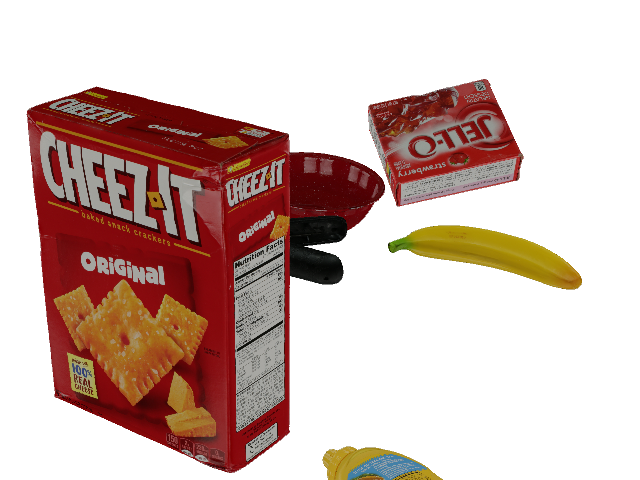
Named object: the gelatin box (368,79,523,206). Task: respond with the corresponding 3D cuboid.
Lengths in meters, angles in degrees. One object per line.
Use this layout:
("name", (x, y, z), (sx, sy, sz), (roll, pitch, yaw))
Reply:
("gelatin box", (0.084, -0.068, 0.729), (0.089, 0.073, 0.030), (-13, -35, -5))

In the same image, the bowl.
("bowl", (-0.009, -0.046, 1.222), (0.162, 0.055, 0.162), (5, 27, -3))

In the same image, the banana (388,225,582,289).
("banana", (0.173, 0.016, 1.103), (0.198, 0.037, 0.069), (9, 35, 17))

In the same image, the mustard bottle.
("mustard bottle", (0.068, 0.235, 0.967), (0.096, 0.058, 0.192), (-17, 25, -36))

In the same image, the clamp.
("clamp", (-0.074, 0.003, 0.911), (0.210, 0.036, 0.164), (2, 13, -5))

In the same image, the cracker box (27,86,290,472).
("cracker box", (-0.103, 0.024, 0.686), (0.164, 0.214, 0.072), (17, 29, 31))
